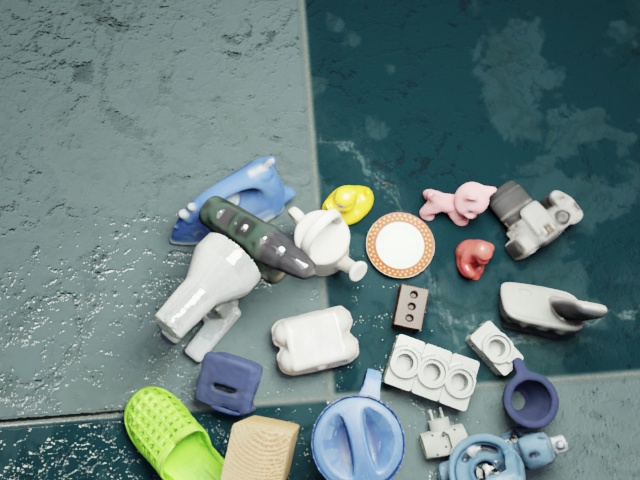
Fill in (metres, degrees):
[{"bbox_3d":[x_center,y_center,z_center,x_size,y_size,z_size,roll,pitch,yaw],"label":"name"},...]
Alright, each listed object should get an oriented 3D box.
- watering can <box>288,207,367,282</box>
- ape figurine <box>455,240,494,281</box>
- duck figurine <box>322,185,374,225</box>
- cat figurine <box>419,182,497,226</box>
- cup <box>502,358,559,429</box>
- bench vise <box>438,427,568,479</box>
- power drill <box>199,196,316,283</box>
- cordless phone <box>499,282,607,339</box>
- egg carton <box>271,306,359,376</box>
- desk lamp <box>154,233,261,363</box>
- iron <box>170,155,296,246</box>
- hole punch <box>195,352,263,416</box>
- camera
[{"bbox_3d":[0.011,0.002,1.017,0.172,0.194,0.101,22,78,6],"label":"watering can"},{"bbox_3d":[0.291,0.029,1.059,0.078,0.092,0.076,-29,78,-6],"label":"ape figurine"},{"bbox_3d":[0.053,-0.075,1.090,0.104,0.086,0.077,-22,77,-4],"label":"duck figurine"},{"bbox_3d":[0.258,-0.075,1.071,0.127,0.118,0.067,7,77,3],"label":"cat figurine"},{"bbox_3d":[0.351,0.265,1.000,0.091,0.095,0.118,-15,77,-2],"label":"cup"},{"bbox_3d":[0.298,0.352,0.916,0.207,0.220,0.121,-36,78,-7],"label":"bench vise"},{"bbox_3d":[-0.101,0.012,1.009,0.229,0.208,0.076,32,79,8],"label":"power drill"},{"bbox_3d":[0.397,0.113,0.989,0.147,0.185,0.094,7,77,3],"label":"cordless phone"},{"bbox_3d":[-0.009,0.184,1.038,0.150,0.069,0.107,-14,77,-2],"label":"egg carton"},{"bbox_3d":[-0.195,0.104,0.986,0.118,0.213,0.203,36,80,9],"label":"desk lamp"},{"bbox_3d":[-0.179,-0.072,1.064,0.258,0.141,0.118,-30,78,-6],"label":"iron"},{"bbox_3d":[-0.160,0.255,1.012,0.108,0.091,0.101,15,77,5],"label":"hole punch"},{"bbox_3d":[0.394,-0.055,1.073,0.143,0.101,0.136,-35,78,-7],"label":"camera"}]
